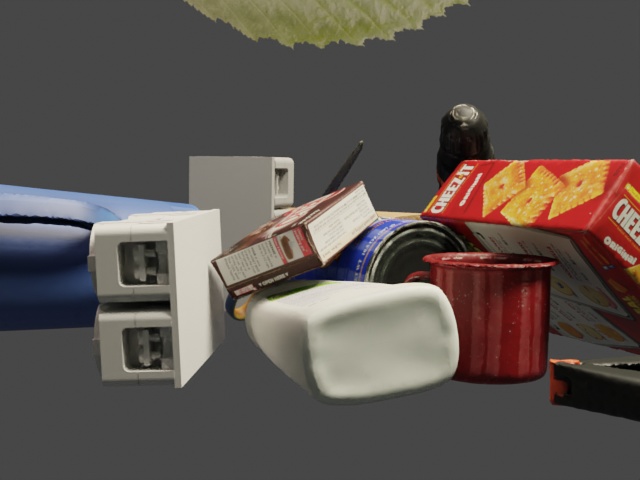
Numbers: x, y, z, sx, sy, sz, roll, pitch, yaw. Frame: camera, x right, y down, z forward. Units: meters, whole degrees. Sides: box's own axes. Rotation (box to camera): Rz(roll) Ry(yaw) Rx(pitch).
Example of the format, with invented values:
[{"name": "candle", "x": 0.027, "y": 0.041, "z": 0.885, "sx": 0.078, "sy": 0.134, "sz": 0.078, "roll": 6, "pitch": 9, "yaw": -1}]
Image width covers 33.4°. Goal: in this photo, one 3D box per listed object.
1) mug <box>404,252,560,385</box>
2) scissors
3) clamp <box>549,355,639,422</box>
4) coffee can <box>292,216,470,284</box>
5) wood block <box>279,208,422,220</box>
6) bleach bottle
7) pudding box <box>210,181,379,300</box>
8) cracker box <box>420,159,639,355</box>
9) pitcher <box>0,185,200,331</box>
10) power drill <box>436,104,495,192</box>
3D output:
[{"name": "mug", "x": 0.107, "y": 0.052, "z": 0.743, "sx": 0.117, "sy": 0.081, "sz": 0.093, "roll": 4, "pitch": 5, "yaw": 33}, {"name": "scissors", "x": -0.006, "y": 0.001, "z": 0.970, "sx": 0.096, "sy": 0.202, "sz": 0.016, "roll": 29, "pitch": 17, "yaw": -53}, {"name": "clamp", "x": 0.235, "y": 0.086, "z": 0.597, "sx": 0.210, "sy": 0.036, "sz": 0.164, "roll": -1, "pitch": 4, "yaw": 14}, {"name": "coffee can", "x": 0.048, "y": 0.030, "z": 0.887, "sx": 0.102, "sy": 0.103, "sz": 0.140, "roll": -2, "pitch": 5, "yaw": -27}, {"name": "wood block", "x": 0.024, "y": 0.012, "z": 1.222, "sx": 0.206, "sy": 0.091, "sz": 0.090, "roll": 4, "pitch": 6, "yaw": 38}, {"name": "bleach bottle", "x": 0.007, "y": 0.059, "z": 0.757, "sx": 0.102, "sy": 0.068, "sz": 0.251, "roll": -10, "pitch": 5, "yaw": -13}, {"name": "pudding box", "x": -0.017, "y": -0.001, "z": 0.817, "sx": 0.090, "sy": 0.039, "sz": 0.113, "roll": -23, "pitch": 10, "yaw": 30}, {"name": "cracker box", "x": 0.199, "y": 0.012, "z": 0.814, "sx": 0.164, "sy": 0.072, "sz": 0.214, "roll": 42, "pitch": -12, "yaw": -21}, {"name": "pitcher", "x": -0.220, "y": 0.013, "z": 0.916, "sx": 0.242, "sy": 0.145, "sz": 0.149, "roll": 2, "pitch": 19, "yaw": -20}, {"name": "power drill", "x": 0.193, "y": -0.042, "z": 0.927, "sx": 0.188, "sy": 0.057, "sz": 0.184, "roll": 14, "pitch": -28, "yaw": 18}]
